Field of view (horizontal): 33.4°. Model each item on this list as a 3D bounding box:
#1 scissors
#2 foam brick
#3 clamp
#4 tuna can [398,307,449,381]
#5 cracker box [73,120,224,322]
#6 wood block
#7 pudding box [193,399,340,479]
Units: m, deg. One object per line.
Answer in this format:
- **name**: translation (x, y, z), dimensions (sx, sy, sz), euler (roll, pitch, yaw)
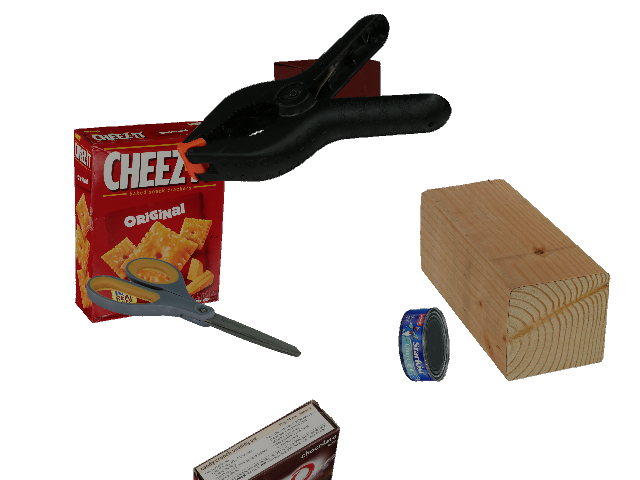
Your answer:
- **scissors**: translation (-0.105, 0.055, 0.944), dimensions (0.202, 0.016, 0.096), euler (12, 28, 7)
- **foam brick**: translation (0.006, -0.127, 0.909), dimensions (0.078, 0.051, 0.053), euler (-9, 18, -27)
- **clamp**: translation (-0.004, -0.078, 0.681), dimensions (0.171, 0.039, 0.120), euler (-32, 40, -7)
- **tuna can**: translation (0.121, 0.121, 1.243), dimensions (0.034, 0.086, 0.086), euler (-5, -2, 25)
- **cracker box**: translation (-0.196, -0.023, 1.233), dimensions (0.163, 0.214, 0.072), euler (-8, 24, -30)
- **wood block**: translation (0.167, 0.028, 0.965), dimensions (0.090, 0.090, 0.206), euler (-9, 27, -12)
- **pudding box**: translation (-0.042, 0.181, 0.809), dimensions (0.113, 0.090, 0.039), euler (-28, 56, -28)
